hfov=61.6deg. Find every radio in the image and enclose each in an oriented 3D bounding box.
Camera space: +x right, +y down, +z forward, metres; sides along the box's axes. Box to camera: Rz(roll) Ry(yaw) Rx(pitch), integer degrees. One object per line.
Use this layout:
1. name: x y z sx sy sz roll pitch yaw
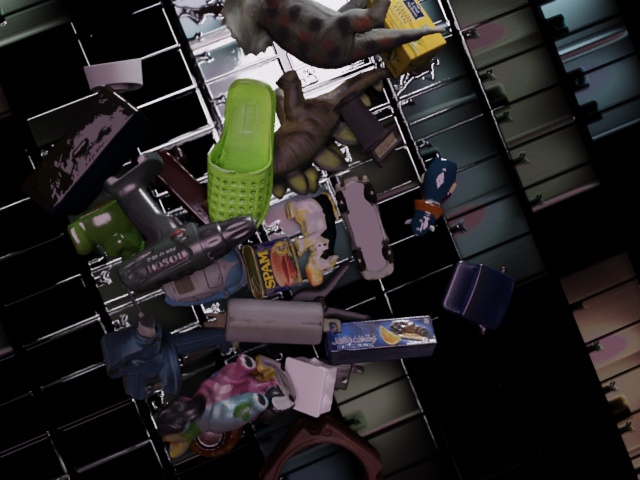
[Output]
1. radio: -0.401 -0.149 0.945 0.073 0.131 0.229 40 88 -3

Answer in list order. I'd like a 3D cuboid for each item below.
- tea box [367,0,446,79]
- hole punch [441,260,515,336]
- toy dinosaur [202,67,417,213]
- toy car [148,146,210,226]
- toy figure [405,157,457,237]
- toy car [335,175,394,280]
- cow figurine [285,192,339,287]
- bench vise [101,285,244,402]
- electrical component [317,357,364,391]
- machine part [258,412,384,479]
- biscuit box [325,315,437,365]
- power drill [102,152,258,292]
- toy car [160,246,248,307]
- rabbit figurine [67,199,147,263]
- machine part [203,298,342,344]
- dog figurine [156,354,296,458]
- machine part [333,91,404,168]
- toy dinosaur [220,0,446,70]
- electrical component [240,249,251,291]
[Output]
1. tea box: 0.139 -0.395 0.988 0.098 0.068 0.169 -34 86 -25
2. hole punch: 0.308 0.105 1.014 0.116 0.092 0.142 21 86 -7
3. toy dinosaur: -0.025 -0.202 0.988 0.471 0.105 0.198 -44 100 -5
4. toy car: -0.239 -0.082 0.995 0.202 0.053 0.089 45 70 -3
5. toy figure: 0.215 -0.078 1.020 0.057 0.064 0.154 18 94 -41
6. toy car: 0.085 -0.024 1.014 0.074 0.056 0.201 -17 90 3
7. cow figurine: -0.002 -0.002 1.002 0.098 0.068 0.167 -15 87 -11
8. bench vise: -0.254 0.190 0.945 0.240 0.129 0.223 -9 129 -28
9. electrical component: 0.036 0.256 1.028 0.094 0.021 0.063 12 90 -4
10. machine part: 0.004 0.444 0.996 0.201 0.087 0.201 38 89 -2
11. biscuit box: 0.110 0.187 1.004 0.203 0.062 0.059 -5 54 -4
12. power drill: -0.241 -0.037 0.870 0.232 0.086 0.207 -34 84 0
13. toy car: -0.215 0.060 0.931 0.162 0.103 0.109 -17 89 7
14. rabbit figurine: -0.342 0.004 0.976 0.159 0.121 0.170 -29 110 -10
15. machine part: -0.081 0.143 0.949 0.243 0.079 0.079 3 90 -9
16. dog figurine: -0.172 0.291 0.931 0.219 0.191 0.108 -32 62 15
17. machine part: 0.087 -0.202 0.958 0.138 0.039 0.084 45 82 -20
18. toy dinosaur: -0.007 -0.371 0.932 0.405 0.131 0.192 30 121 6
19. electrical component: -0.172 0.057 1.003 0.078 0.045 0.102 -18 91 -2
